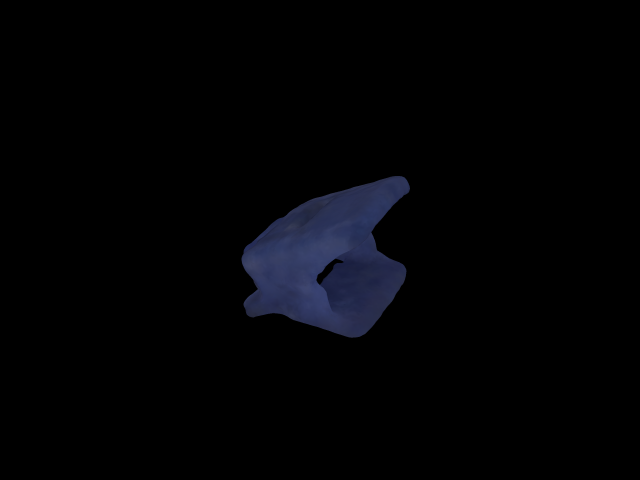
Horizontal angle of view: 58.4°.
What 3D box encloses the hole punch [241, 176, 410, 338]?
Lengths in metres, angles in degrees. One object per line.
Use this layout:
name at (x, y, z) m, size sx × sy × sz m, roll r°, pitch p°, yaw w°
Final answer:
hole punch at (0.004, 0.001, 0.400) m, size 0.100 × 0.091 × 0.109 m, roll 13°, pitch 32°, yaw 23°
